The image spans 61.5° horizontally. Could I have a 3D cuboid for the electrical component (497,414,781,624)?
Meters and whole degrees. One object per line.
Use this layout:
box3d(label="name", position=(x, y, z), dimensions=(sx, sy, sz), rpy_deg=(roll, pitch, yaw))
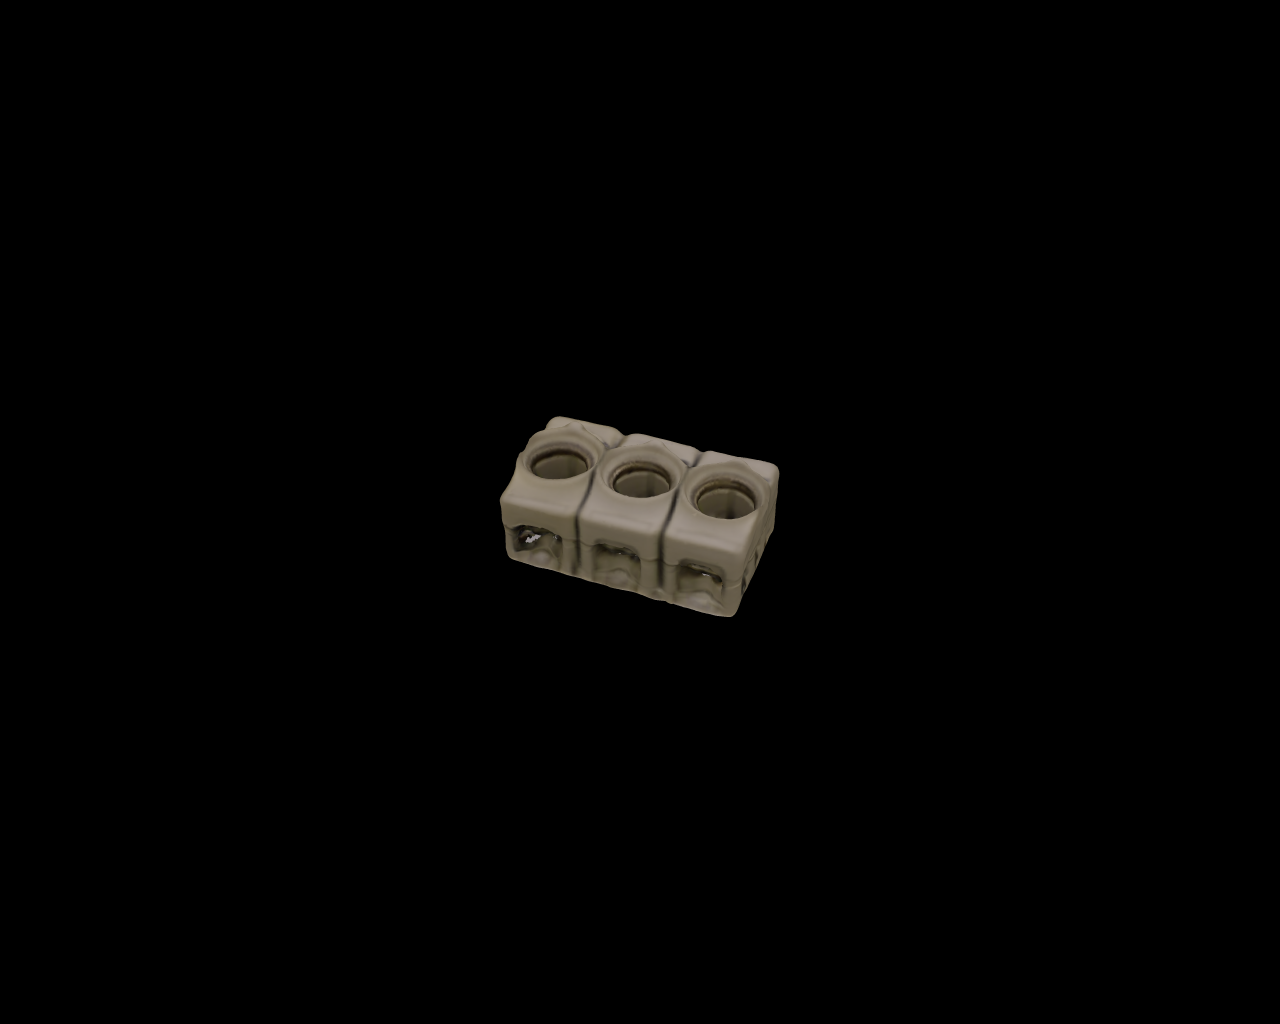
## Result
box3d(label="electrical component", position=(0.001, -0.003, 0.650), dimensions=(0.150, 0.061, 0.090), rpy_deg=(14, 44, 15))
